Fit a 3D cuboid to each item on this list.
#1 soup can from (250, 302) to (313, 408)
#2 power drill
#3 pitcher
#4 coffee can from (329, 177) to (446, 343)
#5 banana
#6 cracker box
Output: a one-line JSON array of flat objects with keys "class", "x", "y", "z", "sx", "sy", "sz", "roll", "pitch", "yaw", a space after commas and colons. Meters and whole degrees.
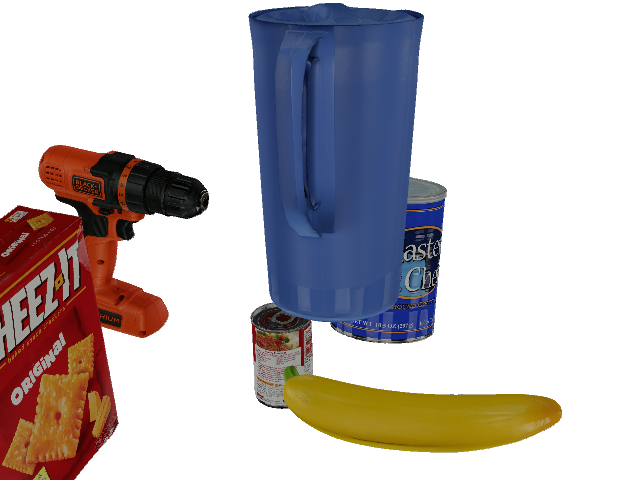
[{"class": "soup can", "x": -0.042, "y": 0.129, "z": 1.204, "sx": 0.068, "sy": 0.102, "sz": 0.068, "roll": -1, "pitch": 25, "yaw": 0}, {"class": "power drill", "x": -0.194, "y": 0.002, "z": 1.075, "sx": 0.185, "sy": 0.188, "sz": 0.057, "roll": 15, "pitch": 29, "yaw": 22}, {"class": "pitcher", "x": 0.008, "y": -0.060, "z": 0.837, "sx": 0.149, "sy": 0.243, "sz": 0.145, "roll": -9, "pitch": 20, "yaw": -26}, {"class": "coffee can", "x": 0.064, "y": 0.015, "z": 1.019, "sx": 0.103, "sy": 0.140, "sz": 0.103, "roll": 3, "pitch": 14, "yaw": -1}, {"class": "banana", "x": 0.054, "y": 0.109, "z": 0.699, "sx": 0.198, "sy": 0.037, "sz": 0.069, "roll": 7, "pitch": 32, "yaw": 21}, {"class": "cracker box", "x": -0.237, "y": 0.105, "z": 0.835, "sx": 0.072, "sy": 0.214, "sz": 0.164, "roll": 9, "pitch": 32, "yaw": 19}]
